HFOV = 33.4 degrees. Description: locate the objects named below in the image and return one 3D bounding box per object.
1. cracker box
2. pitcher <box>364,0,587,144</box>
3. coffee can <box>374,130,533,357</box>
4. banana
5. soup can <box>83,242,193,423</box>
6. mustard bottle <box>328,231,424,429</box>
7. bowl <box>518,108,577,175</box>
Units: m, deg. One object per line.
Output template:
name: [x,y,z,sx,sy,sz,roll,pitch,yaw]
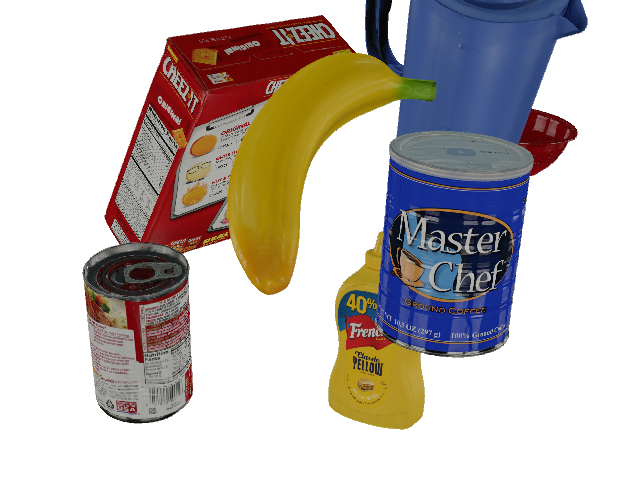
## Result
cracker box: [-0.079,-0.084,0.910,0.163,0.072,0.214,-18,-29,-39]
pitcher: [0.122,-0.147,0.945,0.144,0.149,0.243,-10,-39,-14]
coffee can: [0.096,0.000,0.784,0.103,0.140,0.103,3,21,-1]
banana: [-0.005,-0.050,0.551,0.070,0.037,0.197,21,46,18]
soup can: [-0.119,0.062,0.709,0.068,0.102,0.068,1,30,-1]
mustard bottle: [0.060,0.085,1.054,0.096,0.192,0.058,12,17,29]
bowl: [0.216,-0.115,1.252,0.162,0.055,0.162,5,23,-2]
